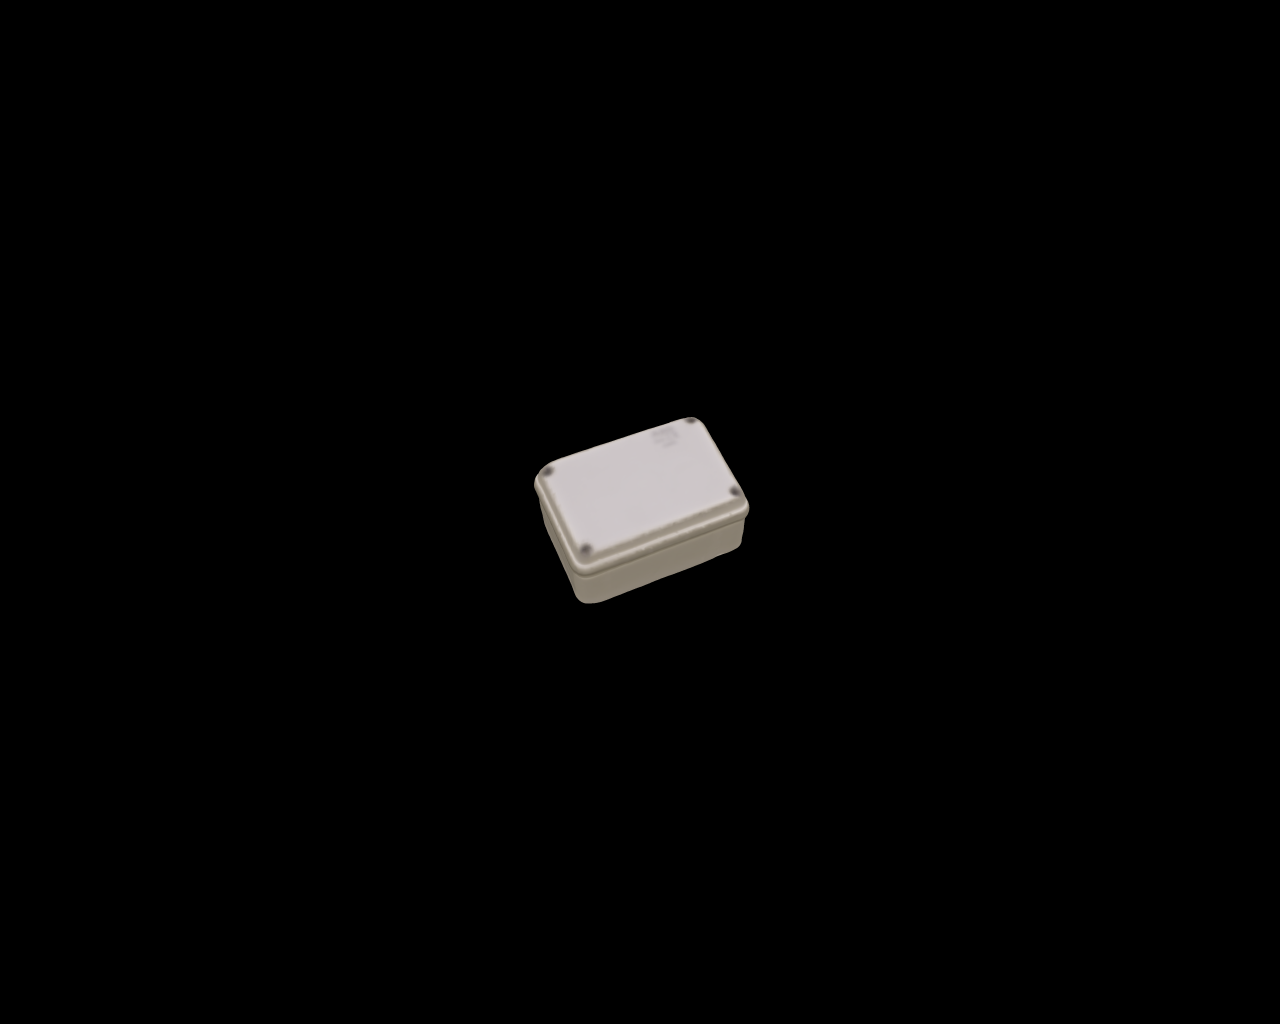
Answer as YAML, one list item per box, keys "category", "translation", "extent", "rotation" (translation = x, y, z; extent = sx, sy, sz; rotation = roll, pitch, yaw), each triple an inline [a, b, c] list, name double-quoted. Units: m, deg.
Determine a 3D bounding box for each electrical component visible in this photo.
- category: "electrical component"
  translation: [0.001, -0.003, 0.650]
  extent: [0.113, 0.078, 0.057]
  rotation: [-20, -31, -13]
